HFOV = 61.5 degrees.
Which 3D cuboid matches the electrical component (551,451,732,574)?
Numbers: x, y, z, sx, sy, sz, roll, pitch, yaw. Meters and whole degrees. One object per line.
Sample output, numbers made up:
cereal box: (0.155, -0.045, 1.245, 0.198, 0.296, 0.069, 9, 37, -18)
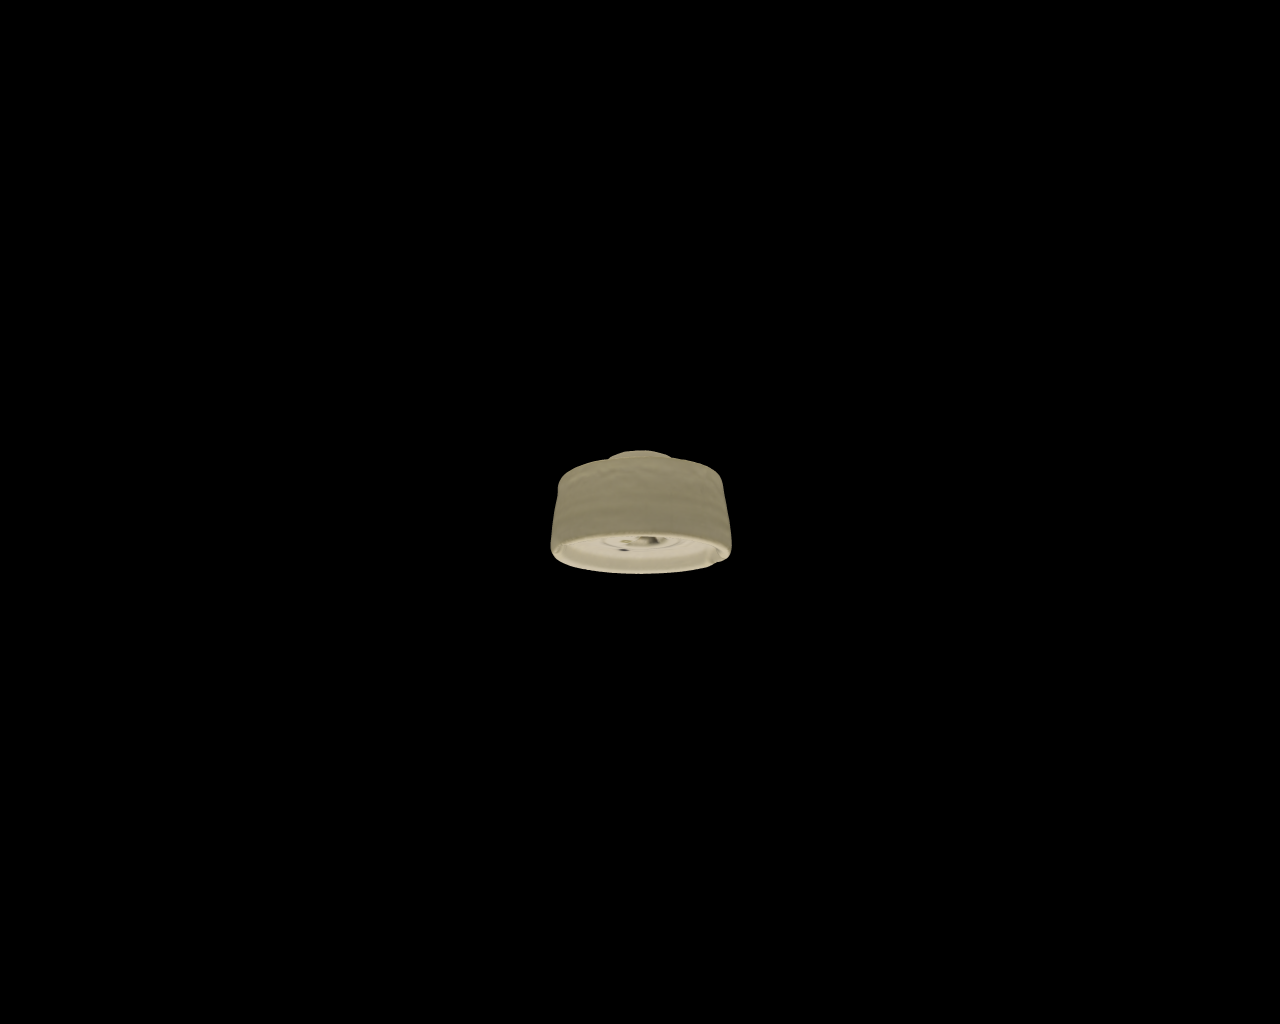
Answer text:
electrical component: (0.001, -0.003, 0.650, 0.108, 0.060, 0.108, 0, -15, 0)
